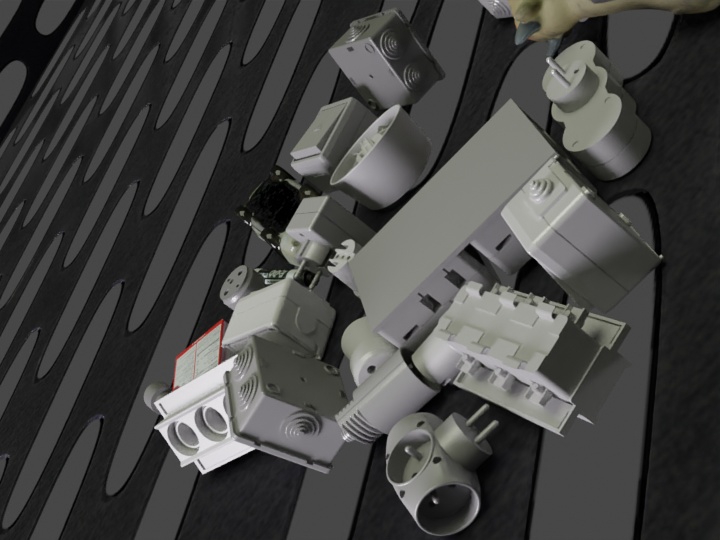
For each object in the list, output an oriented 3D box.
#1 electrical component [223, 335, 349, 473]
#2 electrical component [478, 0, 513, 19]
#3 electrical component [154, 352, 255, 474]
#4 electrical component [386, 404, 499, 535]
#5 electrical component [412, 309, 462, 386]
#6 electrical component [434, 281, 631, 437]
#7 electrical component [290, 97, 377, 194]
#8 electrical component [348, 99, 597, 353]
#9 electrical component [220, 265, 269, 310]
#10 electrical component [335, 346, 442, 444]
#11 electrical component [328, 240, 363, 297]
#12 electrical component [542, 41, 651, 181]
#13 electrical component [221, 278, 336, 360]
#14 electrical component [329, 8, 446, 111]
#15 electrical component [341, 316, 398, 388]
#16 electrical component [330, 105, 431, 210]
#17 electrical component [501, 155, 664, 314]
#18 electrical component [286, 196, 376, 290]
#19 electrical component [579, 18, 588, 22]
[{"bbox_3d":[-0.056,0.104,0.851,0.048,0.100,0.099,-57,24,20],"label":"electrical component"},{"bbox_3d":[0.161,-0.291,1.034,0.099,0.048,0.100,-57,27,-9],"label":"electrical component"},{"bbox_3d":[-0.115,0.122,0.950,0.121,0.078,0.063,-31,5,37],"label":"electrical component"},{"bbox_3d":[0.060,0.121,0.707,0.079,0.044,0.077,-46,28,12],"label":"electrical component"},{"bbox_3d":[0.065,0.057,0.781,0.046,0.040,0.040,-49,27,20],"label":"electrical component"},{"bbox_3d":[0.106,0.050,0.697,0.078,0.063,0.121,-57,27,-8],"label":"electrical component"},{"bbox_3d":[-0.022,-0.137,1.123,0.062,0.061,0.096,-6,52,55],"label":"electrical component"},{"bbox_3d":[0.084,-0.028,0.828,0.186,0.060,0.105,-45,28,15],"label":"electrical component"},{"bbox_3d":[-0.104,0.027,1.063,0.045,0.055,0.045,-37,31,27],"label":"electrical component"},{"bbox_3d":[0.017,0.099,0.800,0.081,0.043,0.043,-44,28,17],"label":"electrical component"},{"bbox_3d":[0.000,0.000,0.942,0.040,0.046,0.040,-38,31,27],"label":"electrical component"},{"bbox_3d":[0.166,-0.132,0.809,0.052,0.074,0.138,-39,30,24],"label":"electrical component"},{"bbox_3d":[-0.077,0.052,0.983,0.096,0.062,0.061,-23,39,44],"label":"electrical component"},{"bbox_3d":[0.025,-0.212,1.100,0.048,0.099,0.100,-49,24,-21],"label":"electrical component"},{"bbox_3d":[0.012,0.068,0.843,0.045,0.045,0.055,-47,28,12],"label":"electrical component"},{"bbox_3d":[0.018,-0.108,1.023,0.099,0.064,0.099,-38,31,27],"label":"electrical component"},{"bbox_3d":[0.137,-0.024,0.700,0.061,0.096,0.061,-47,27,14],"label":"electrical component"},{"bbox_3d":[-0.035,-0.019,0.998,0.047,0.066,0.076,0,57,57],"label":"electrical component"},{"bbox_3d":[0.177,-0.265,0.934,0.050,0.089,0.055,-45,28,14],"label":"electrical component"}]
